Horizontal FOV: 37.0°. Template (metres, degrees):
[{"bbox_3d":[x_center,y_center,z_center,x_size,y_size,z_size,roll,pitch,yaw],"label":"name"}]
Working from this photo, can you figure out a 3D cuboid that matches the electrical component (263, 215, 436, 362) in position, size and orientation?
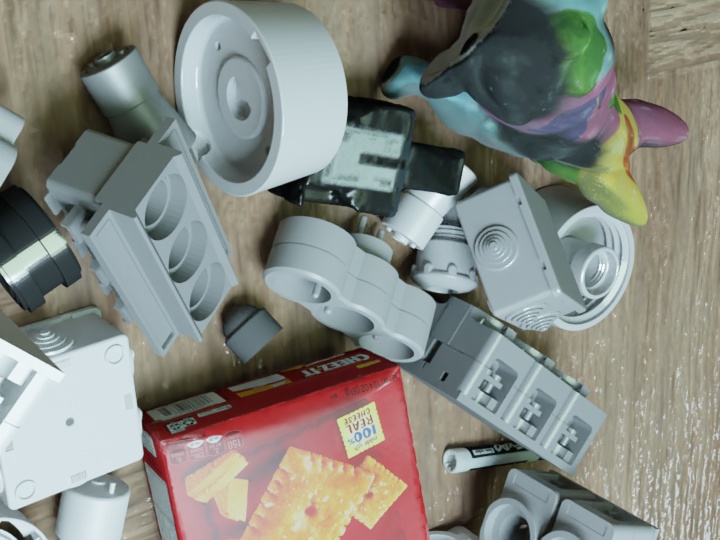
[{"bbox_3d":[0.000,0.000,0.715,0.138,0.052,0.073,37,59,-38],"label":"electrical component"}]

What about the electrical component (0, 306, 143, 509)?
[{"bbox_3d":[-0.176,0.079,0.616,0.100,0.048,0.099,-18,117,-34],"label":"electrical component"}]

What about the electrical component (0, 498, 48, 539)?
[{"bbox_3d":[-0.223,0.178,0.608,0.099,0.064,0.099,-12,113,-32],"label":"electrical component"}]

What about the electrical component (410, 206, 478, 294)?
[{"bbox_3d":[0.062,-0.016,0.760,0.048,0.048,0.062,16,77,-38],"label":"electrical component"}]

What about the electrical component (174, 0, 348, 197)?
[{"bbox_3d":[-0.051,-0.100,0.610,0.060,0.108,0.108,-16,115,-37],"label":"electrical component"}]

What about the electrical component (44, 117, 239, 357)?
[{"bbox_3d":[-0.117,-0.018,0.588,0.078,0.063,0.121,-60,157,-26],"label":"electrical component"}]

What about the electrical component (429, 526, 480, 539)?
[{"bbox_3d":[0.061,0.243,0.842,0.089,0.050,0.055,-19,116,-30],"label":"electrical component"}]

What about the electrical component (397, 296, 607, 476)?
[{"bbox_3d":[0.103,0.082,0.791,0.150,0.089,0.061,36,84,-38],"label":"electrical component"}]

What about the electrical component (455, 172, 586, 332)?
[{"bbox_3d":[0.109,-0.009,0.734,0.048,0.099,0.100,-23,162,17],"label":"electrical component"}]

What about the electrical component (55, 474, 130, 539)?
[{"bbox_3d":[-0.166,0.160,0.658,0.040,0.040,0.078,6,103,-37],"label":"electrical component"}]

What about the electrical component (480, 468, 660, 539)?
[{"bbox_3d":[0.132,0.254,0.796,0.060,0.105,0.186,13,97,-39],"label":"electrical component"}]

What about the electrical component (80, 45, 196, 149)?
[{"bbox_3d":[-0.126,-0.091,0.600,0.044,0.044,0.065,-38,119,-19],"label":"electrical component"}]

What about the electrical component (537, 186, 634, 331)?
[{"bbox_3d":[0.162,-0.006,0.821,0.108,0.060,0.108,-12,113,-32],"label":"electrical component"}]

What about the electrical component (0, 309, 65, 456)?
[{"bbox_3d":[-0.221,0.016,0.476,0.105,0.186,0.060,38,82,-38],"label":"electrical component"}]

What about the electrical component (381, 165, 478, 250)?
[{"bbox_3d":[0.045,-0.047,0.735,0.044,0.044,0.065,37,86,-38],"label":"electrical component"}]

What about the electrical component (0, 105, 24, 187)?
[{"bbox_3d":[-0.215,-0.058,0.537,0.057,0.058,0.078,32,86,-41],"label":"electrical component"}]
